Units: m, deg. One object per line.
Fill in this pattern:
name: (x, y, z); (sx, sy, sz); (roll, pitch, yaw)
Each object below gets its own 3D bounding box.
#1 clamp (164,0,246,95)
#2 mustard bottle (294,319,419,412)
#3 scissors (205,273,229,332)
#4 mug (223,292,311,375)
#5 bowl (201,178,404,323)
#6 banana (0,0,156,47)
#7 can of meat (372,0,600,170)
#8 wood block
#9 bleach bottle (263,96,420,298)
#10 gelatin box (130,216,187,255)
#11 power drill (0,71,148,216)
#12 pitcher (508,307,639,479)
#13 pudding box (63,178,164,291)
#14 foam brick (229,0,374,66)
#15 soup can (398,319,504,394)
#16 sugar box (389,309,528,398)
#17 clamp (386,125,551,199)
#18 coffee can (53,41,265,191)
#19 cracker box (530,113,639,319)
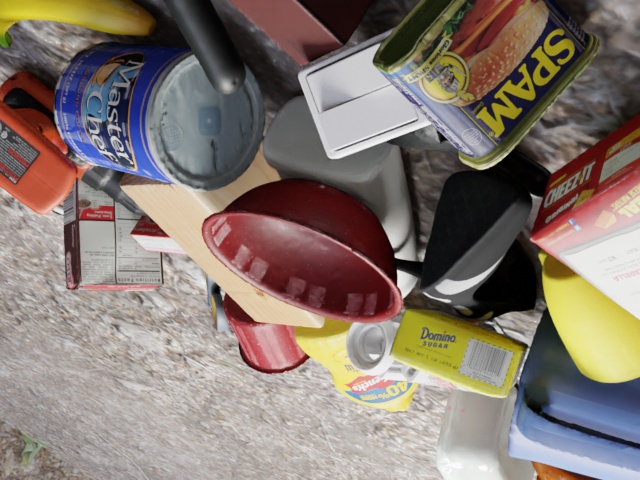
clamp: (-0.109, -0.196, 0.674); (0.165, 0.036, 0.210); (44, 158, 28)
mustard bottle: (0.053, 0.127, 1.116); (0.096, 0.058, 0.191); (-20, 137, 15)
scissors: (-0.116, 0.081, 1.204); (0.016, 0.096, 0.202); (-10, 152, -8)
mug: (-0.058, 0.073, 1.126); (0.117, 0.093, 0.081); (54, 170, 41)
bowl: (-0.005, 0.001, 0.801); (0.162, 0.055, 0.162); (20, 157, 8)
banana: (-0.215, -0.186, 0.850); (0.198, 0.037, 0.069); (7, 165, 40)
can of meat: (0.093, -0.107, 0.607); (0.084, 0.102, 0.057); (42, -179, -20)
wood block: (-0.067, -0.018, 0.948); (0.091, 0.090, 0.206); (2, 144, 42)
bleach bottle: (0.029, -0.014, 0.892); (0.103, 0.068, 0.251); (18, 155, 21)
gelatin box: (-0.128, -0.024, 1.016); (0.089, 0.073, 0.030); (5, 145, 41)
power drill: (-0.226, -0.074, 0.933); (0.184, 0.057, 0.187); (37, -170, -4)
pitcher: (0.277, 0.148, 0.852); (0.243, 0.149, 0.145); (14, 149, 21)
pudding box: (-0.202, -0.006, 1.045); (0.089, 0.113, 0.039); (2, 170, -35)
foam brick: (-0.014, -0.158, 0.674); (0.078, 0.051, 0.053); (40, 154, -23)
soup can: (0.118, 0.107, 1.019); (0.102, 0.068, 0.068); (2, 144, 44)
sugar box: (0.118, 0.089, 0.869); (0.093, 0.048, 0.176); (20, -177, 13)
clamp: (0.087, -0.080, 0.737); (0.172, 0.039, 0.120); (15, 147, 30)
coffee can: (-0.124, -0.098, 0.816); (0.141, 0.102, 0.102); (15, 153, 47)
cracker box: (0.264, 0.003, 0.648); (0.213, 0.072, 0.164); (34, 143, -11)
